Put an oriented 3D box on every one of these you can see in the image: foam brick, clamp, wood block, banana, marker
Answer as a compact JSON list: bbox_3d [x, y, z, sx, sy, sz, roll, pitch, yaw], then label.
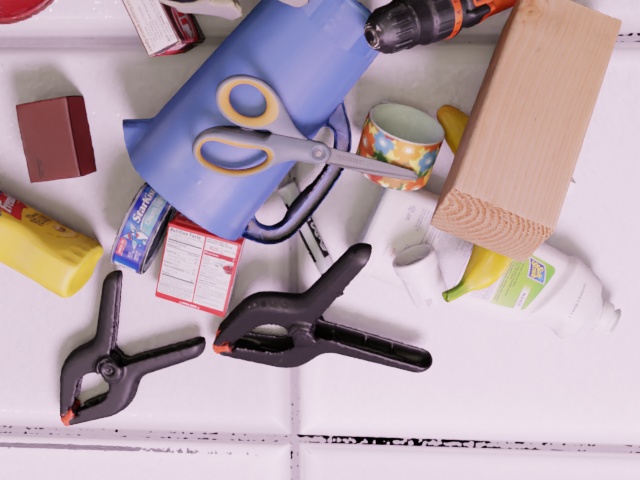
[{"bbox_3d":[-0.253,-0.098,1.025,0.053,0.051,0.078,-6,100,8],"label":"foam brick"},{"bbox_3d":[-0.012,0.073,1.013,0.210,0.036,0.164,-6,130,20],"label":"clamp"},{"bbox_3d":[0.175,-0.099,0.914,0.091,0.090,0.206,22,70,1],"label":"wood block"},{"bbox_3d":[0.143,-0.036,0.961,0.069,0.037,0.198,7,63,-12],"label":"banana"},{"bbox_3d":[-0.211,0.114,1.069,0.171,0.039,0.120,-40,93,12],"label":"clamp"},{"bbox_3d":[-0.007,0.001,1.036,0.020,0.020,0.121,-25,98,10],"label":"marker"}]

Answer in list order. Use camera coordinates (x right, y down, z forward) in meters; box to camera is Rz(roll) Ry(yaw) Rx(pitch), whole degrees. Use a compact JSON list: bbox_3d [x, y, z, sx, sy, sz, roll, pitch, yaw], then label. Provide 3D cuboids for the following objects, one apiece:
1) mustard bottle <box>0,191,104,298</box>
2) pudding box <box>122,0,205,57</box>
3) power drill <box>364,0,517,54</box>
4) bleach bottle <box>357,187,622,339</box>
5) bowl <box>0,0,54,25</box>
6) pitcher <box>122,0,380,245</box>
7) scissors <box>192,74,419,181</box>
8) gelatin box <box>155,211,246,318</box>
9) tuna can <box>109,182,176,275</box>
[{"bbox_3d":[-0.307,-0.015,1.024,0.191,0.096,0.058,29,103,0],"label":"mustard bottle"},{"bbox_3d":[-0.152,-0.224,0.970,0.039,0.090,0.113,-26,97,11],"label":"pudding box"},{"bbox_3d":[0.083,-0.263,0.916,0.184,0.057,0.187,-27,98,-32],"label":"power drill"},{"bbox_3d":[0.160,0.034,1.004,0.251,0.068,0.102,24,99,-1],"label":"bleach bottle"},{"bbox_3d":[-0.312,-0.283,0.992,0.162,0.055,0.162,1,101,5],"label":"bowl"},{"bbox_3d":[-0.045,-0.121,0.967,0.243,0.149,0.145,-49,59,9],"label":"pitcher"},{"bbox_3d":[-0.009,-0.094,0.910,0.201,0.016,0.096,-3,109,-13],"label":"scissors"},{"bbox_3d":[-0.116,0.023,1.036,0.073,0.030,0.089,16,118,2],"label":"gelatin box"},{"bbox_3d":[-0.167,-0.011,1.016,0.034,0.086,0.086,25,103,-1],"label":"tuna can"}]
